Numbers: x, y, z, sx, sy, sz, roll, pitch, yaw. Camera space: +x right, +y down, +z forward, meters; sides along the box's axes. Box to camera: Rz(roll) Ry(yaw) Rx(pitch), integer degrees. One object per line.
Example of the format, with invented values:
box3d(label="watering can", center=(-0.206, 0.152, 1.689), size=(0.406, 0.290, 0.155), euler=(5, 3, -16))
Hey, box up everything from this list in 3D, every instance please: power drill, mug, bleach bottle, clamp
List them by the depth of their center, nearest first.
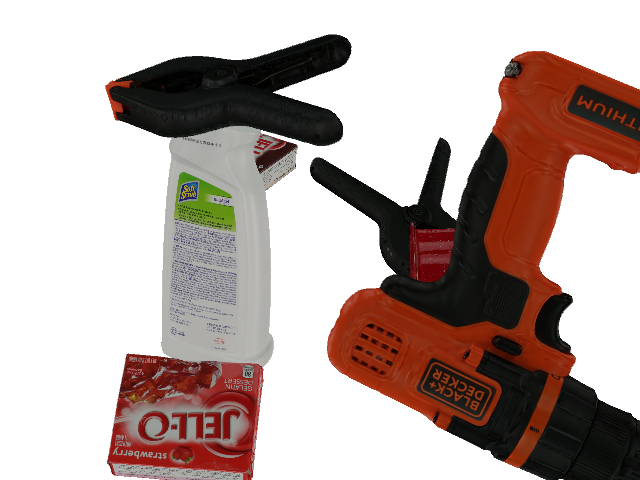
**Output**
box3d(label="power drill", center=(0.117, 0.019, 0.509), size=(0.184, 0.188, 0.057), euler=(25, 7, 5))
box3d(label="clamp", center=(-0.057, -0.107, 0.734), size=(0.171, 0.039, 0.120), euler=(5, 34, 13))
box3d(label="mug", center=(0.108, 0.044, 0.779), size=(0.081, 0.117, 0.093), euler=(-1, -15, 3))
box3d(label="bleach bottle", center=(-0.083, -0.014, 0.918), size=(0.102, 0.251, 0.068), euler=(10, 23, 11))
box3d(label="clamp", center=(0.086, -0.021, 1.111), size=(0.164, 0.210, 0.036), euler=(-6, -36, -15))

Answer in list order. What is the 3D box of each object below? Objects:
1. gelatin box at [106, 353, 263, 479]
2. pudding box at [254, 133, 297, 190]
box3d(label="gelatin box", center=(-0.083, 0.112, 0.670), size=(0.089, 0.073, 0.030), euler=(5, -31, 0))
box3d(label="pudding box", center=(-0.093, -0.094, 1.293), size=(0.090, 0.039, 0.113), euler=(19, 37, 23))
